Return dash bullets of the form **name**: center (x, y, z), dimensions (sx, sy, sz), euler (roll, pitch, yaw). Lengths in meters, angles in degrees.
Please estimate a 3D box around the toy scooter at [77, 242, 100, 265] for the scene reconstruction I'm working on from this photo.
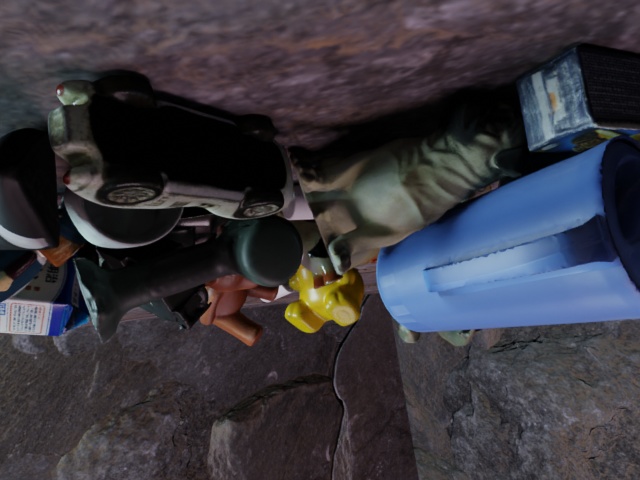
- **toy scooter**: center (-0.359, 0.035, 0.696), dimensions (0.135, 0.075, 0.184), euler (-5, 167, -20)

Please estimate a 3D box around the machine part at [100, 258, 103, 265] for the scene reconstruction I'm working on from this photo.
- **machine part**: center (-0.297, 0.067, 0.930), dimensions (0.079, 0.079, 0.243), euler (-17, 168, 42)

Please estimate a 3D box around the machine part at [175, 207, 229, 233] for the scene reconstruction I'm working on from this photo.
- **machine part**: center (-0.150, -0.028, 0.620), dimensions (0.139, 0.039, 0.084), euler (-6, 175, -26)

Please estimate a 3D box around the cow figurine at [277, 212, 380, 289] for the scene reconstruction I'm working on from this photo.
- **cow figurine**: center (-0.001, -0.002, 0.721), dimensions (0.195, 0.127, 0.085), euler (-20, 172, -20)

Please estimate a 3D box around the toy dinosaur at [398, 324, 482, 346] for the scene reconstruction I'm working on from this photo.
- **toy dinosaur**: center (0.161, 0.056, 0.796), dimensions (0.105, 0.198, 0.472), euler (-9, -157, 0)

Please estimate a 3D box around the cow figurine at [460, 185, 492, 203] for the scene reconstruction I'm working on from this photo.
- **cow figurine**: center (0.146, -0.040, 0.632), dimensions (0.068, 0.098, 0.167), euler (5, 165, -33)

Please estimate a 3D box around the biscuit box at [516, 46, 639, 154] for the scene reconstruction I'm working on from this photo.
- **biscuit box**: center (0.256, -0.106, 0.440), dimensions (0.202, 0.062, 0.059), euler (-3, 170, -28)

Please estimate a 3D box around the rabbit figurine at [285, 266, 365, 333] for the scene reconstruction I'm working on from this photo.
- **rabbit figurine**: center (-0.006, 0.031, 0.810), dimensions (0.173, 0.162, 0.122), euler (46, 143, -22)

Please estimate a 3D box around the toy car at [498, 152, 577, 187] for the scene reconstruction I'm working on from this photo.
- **toy car**: center (0.241, -0.064, 0.552), dimensions (0.161, 0.103, 0.109), euler (8, 165, -44)

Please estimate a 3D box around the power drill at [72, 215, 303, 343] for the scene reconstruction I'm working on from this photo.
- **power drill**: center (-0.126, 0.025, 0.525), dimensions (0.207, 0.086, 0.232), euler (-12, -173, -23)

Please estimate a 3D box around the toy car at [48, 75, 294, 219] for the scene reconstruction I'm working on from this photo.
- **toy car**: center (-0.091, -0.057, 0.381), dimensions (0.056, 0.073, 0.201), euler (-16, 168, 36)

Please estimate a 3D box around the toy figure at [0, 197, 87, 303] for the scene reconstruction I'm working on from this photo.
- **toy figure**: center (-0.276, 0.010, 0.504), dimensions (0.154, 0.064, 0.057), euler (-34, 161, -19)

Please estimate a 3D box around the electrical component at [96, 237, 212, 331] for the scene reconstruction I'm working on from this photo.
- **electrical component**: center (-0.212, 0.041, 0.671), dimensions (0.134, 0.114, 0.058), euler (18, -130, 34)

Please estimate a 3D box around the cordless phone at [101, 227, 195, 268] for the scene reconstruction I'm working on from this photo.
- **cordless phone**: center (-0.243, 0.023, 0.776), dimensions (0.147, 0.089, 0.184), euler (-5, 159, -15)

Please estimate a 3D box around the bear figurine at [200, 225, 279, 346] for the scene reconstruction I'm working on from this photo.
- **bear figurine**: center (-0.115, 0.059, 0.771), dimensions (0.132, 0.120, 0.195), euler (24, 148, -7)

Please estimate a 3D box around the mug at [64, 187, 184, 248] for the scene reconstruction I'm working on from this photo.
- **mug**: center (-0.164, -0.039, 0.454), dimensions (0.107, 0.080, 0.109), euler (-7, -152, 51)

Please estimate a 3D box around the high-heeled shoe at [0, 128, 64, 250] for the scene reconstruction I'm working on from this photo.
- **high-heeled shoe**: center (-0.261, -0.026, 0.375), dimensions (0.145, 0.086, 0.249), euler (-5, 175, -22)

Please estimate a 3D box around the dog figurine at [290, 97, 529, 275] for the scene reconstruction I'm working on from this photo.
- **dog figurine**: center (0.081, -0.056, 0.498), dimensions (0.191, 0.121, 0.172), euler (-23, -165, -2)
